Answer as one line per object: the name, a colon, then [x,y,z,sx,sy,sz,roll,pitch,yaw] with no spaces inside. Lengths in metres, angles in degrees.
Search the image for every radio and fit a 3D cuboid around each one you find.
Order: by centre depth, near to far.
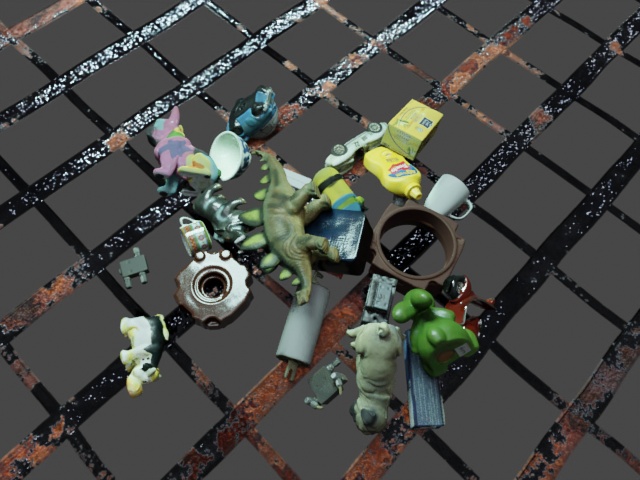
radio: [-0.002,-0.004,1.211,0.230,0.073,0.131,7,62,23]

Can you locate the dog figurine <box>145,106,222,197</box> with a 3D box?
dog figurine: [-0.338,-0.223,1.328,0.192,0.108,0.219,-1,61,-2]

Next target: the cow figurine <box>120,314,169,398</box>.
cow figurine: [-0.362,0.239,1.120,0.098,0.068,0.167,-7,65,-13]

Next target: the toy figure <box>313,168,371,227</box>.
toy figure: [0.052,-0.096,1.289,0.082,0.089,0.180,-24,64,-19]

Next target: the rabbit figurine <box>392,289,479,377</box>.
rabbit figurine: [0.209,0.165,1.081,0.121,0.159,0.170,-41,43,14]

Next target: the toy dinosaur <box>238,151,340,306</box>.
toy dinosaur: [-0.077,-0.051,1.162,0.199,0.105,0.472,-20,50,14]

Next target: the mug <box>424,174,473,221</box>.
mug: [0.308,-0.087,1.308,0.109,0.080,0.107,43,80,8]

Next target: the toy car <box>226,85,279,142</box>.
toy car: [-0.160,-0.315,1.378,0.102,0.162,0.109,34,48,-36]

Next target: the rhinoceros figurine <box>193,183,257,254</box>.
rhinoceros figurine: [-0.218,-0.048,1.263,0.190,0.073,0.112,40,67,16]

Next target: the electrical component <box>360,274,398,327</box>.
electrical component: [0.124,0.141,1.150,0.058,0.134,0.115,12,66,4]

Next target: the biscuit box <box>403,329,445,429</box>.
biscuit box: [0.214,0.287,1.122,0.063,0.059,0.203,0,64,-1]

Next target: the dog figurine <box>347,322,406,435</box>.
dog figurine: [0.113,0.276,1.068,0.121,0.172,0.190,-2,56,9]

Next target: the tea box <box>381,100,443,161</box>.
tea box: [0.237,-0.283,1.372,0.098,0.068,0.170,29,43,10]

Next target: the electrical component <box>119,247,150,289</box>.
electrical component: [-0.426,0.063,1.226,0.063,0.021,0.094,-17,66,-10]

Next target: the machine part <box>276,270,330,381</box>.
machine part: [-0.035,0.179,1.150,0.079,0.079,0.243,15,69,5]

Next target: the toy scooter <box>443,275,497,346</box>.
toy scooter: [0.324,0.170,1.169,0.135,0.075,0.183,10,85,-27]

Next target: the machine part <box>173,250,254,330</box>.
machine part: [-0.236,0.107,1.195,0.179,0.056,0.179,1,65,-2]

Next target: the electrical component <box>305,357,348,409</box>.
electrical component: [0.012,0.298,1.097,0.102,0.045,0.078,-40,59,16]

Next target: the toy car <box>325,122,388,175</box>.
toy car: [0.097,-0.231,1.367,0.202,0.073,0.056,-34,67,-17]

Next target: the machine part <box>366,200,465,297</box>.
machine part: [0.216,0.021,1.241,0.201,0.087,0.201,28,64,11]
